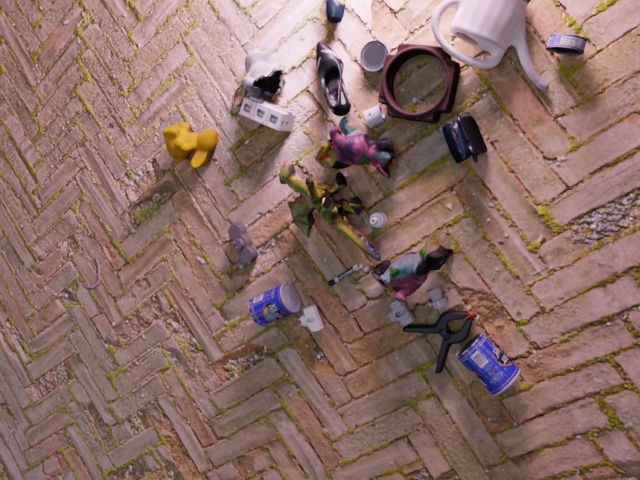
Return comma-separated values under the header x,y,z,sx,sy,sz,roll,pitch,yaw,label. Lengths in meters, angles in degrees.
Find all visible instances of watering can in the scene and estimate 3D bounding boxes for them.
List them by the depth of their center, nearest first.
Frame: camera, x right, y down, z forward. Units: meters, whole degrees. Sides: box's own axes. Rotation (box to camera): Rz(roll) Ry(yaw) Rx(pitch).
x,y,z,sx,sy,sz,roll,pitch,yaw,label
0.459,-0.534,1.303,0.348,0.222,0.105,26,13,3,watering can

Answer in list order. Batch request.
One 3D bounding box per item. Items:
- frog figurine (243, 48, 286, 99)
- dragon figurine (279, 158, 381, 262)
x,y,z,sx,sy,sz,roll,pitch,yaw,label
-0.185,-0.520,1.610,0.162,0.137,0.121,48,2,39,frog figurine
0.005,-0.079,1.569,0.124,0.410,0.239,-32,2,-35,dragon figurine
